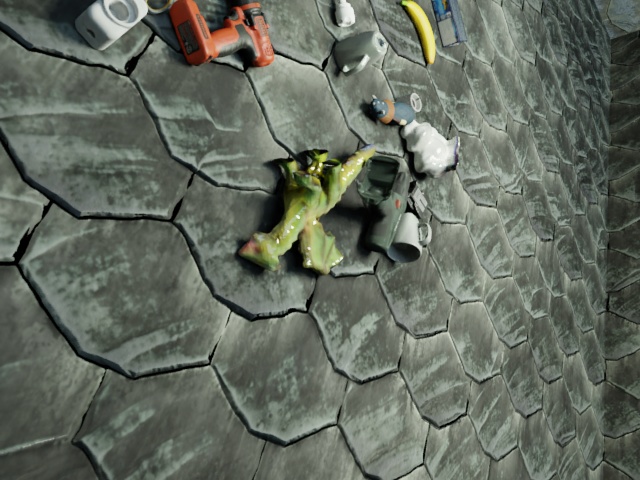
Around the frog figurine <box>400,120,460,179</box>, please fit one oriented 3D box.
[{"bbox_3d":[0.278,-0.239,1.358,0.159,0.121,0.139,20,74,-5],"label":"frog figurine"}]

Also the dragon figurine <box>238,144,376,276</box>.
[{"bbox_3d":[0.003,-0.052,1.031,0.414,0.122,0.239,-21,115,-45],"label":"dragon figurine"}]
